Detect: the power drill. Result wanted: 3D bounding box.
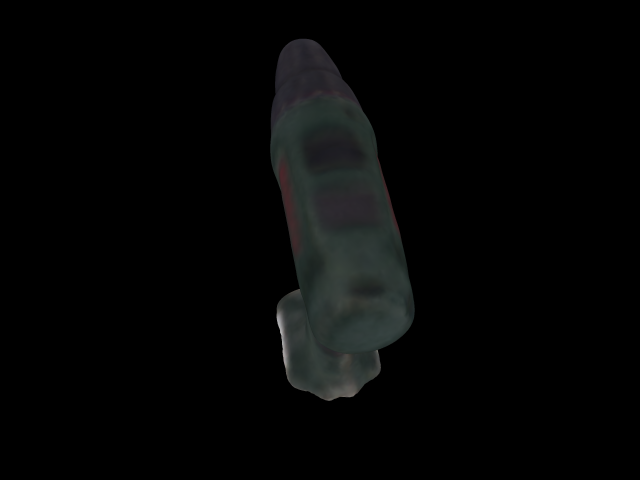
[{"bbox_3d":[0.004,0.001,0.400,0.075,0.208,0.229,-8,43,-8],"label":"power drill"}]
